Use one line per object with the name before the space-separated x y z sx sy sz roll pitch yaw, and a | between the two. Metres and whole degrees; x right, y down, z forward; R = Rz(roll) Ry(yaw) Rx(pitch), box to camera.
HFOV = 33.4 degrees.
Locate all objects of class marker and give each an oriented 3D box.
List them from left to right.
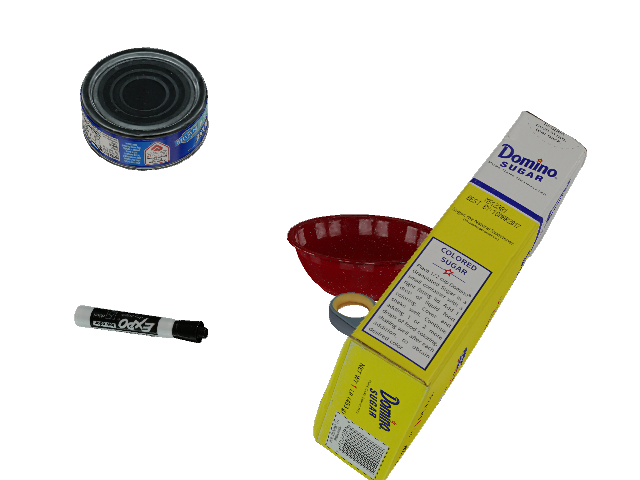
marker | -0.154 0.072 0.919 0.121 0.020 0.020 6 2 17

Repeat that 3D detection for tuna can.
tuna can | -0.118 -0.090 0.720 0.086 0.086 0.034 0 -37 -7

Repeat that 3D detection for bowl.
bowl | 0.046 0.021 1.093 0.162 0.055 0.162 1 17 -1

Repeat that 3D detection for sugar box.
sugar box | 0.065 0.024 0.510 0.048 0.093 0.176 34 53 13

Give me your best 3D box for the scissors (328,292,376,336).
scissors | 0.028 0.081 0.831 0.096 0.016 0.201 10 24 24
